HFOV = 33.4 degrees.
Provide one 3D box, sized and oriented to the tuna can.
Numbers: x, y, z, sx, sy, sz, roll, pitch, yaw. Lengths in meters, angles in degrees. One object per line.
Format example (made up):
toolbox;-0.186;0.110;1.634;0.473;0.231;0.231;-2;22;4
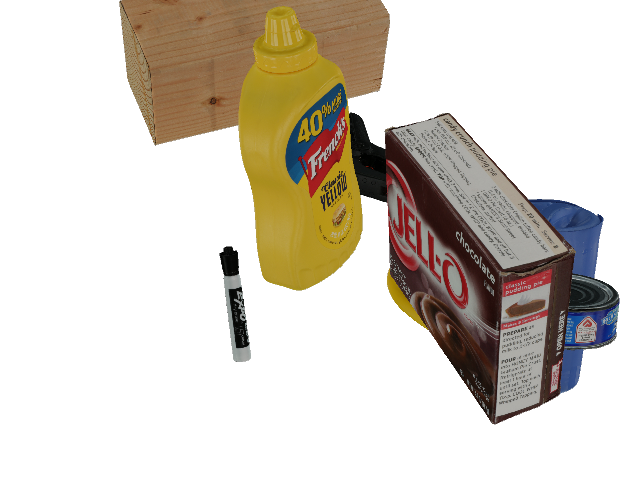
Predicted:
tuna can;0.190;0.053;0.836;0.086;0.034;0.086;1;18;-1

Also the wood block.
wood block;-0.056;-0.163;0.906;0.205;0.090;0.091;-16;-35;-16

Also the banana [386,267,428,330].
banana;0.120;0.068;1.029;0.069;0.037;0.198;2;20;-44

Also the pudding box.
pudding box;0.067;0.010;0.477;0.039;0.090;0.114;-19;42;-15

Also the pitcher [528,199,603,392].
pitcher;0.283;0.076;1.395;0.149;0.243;0.144;6;20;16

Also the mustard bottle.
mustard bottle;-0.015;-0.067;0.722;0.058;0.191;0.096;16;42;30

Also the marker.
marker;-0.087;0.065;1.093;0.020;0.121;0.020;-6;15;1

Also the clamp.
clamp;0.026;-0.087;1.133;0.120;0.039;0.172;-15;36;-23
